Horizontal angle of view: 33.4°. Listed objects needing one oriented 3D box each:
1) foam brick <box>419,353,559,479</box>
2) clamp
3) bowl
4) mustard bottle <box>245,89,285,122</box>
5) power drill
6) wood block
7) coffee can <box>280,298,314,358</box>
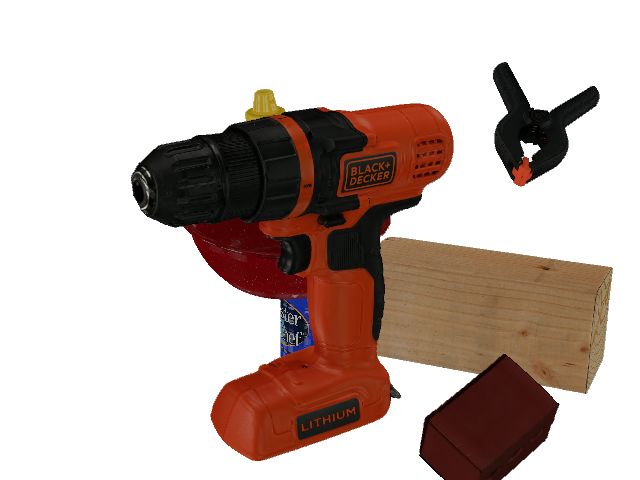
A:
[{"bbox_3d":[0.111,0.125,0.708,0.078,0.053,0.051,-35,59,-25],"label":"foam brick"},{"bbox_3d":[0.226,-0.131,1.164,0.120,0.039,0.171,20,49,17],"label":"clamp"},{"bbox_3d":[-0.028,0.000,0.818,0.162,0.055,0.162,2,25,-1],"label":"bowl"},{"bbox_3d":[-0.051,-0.061,1.099,0.058,0.192,0.096,17,32,38],"label":"mustard bottle"},{"bbox_3d":[-0.015,0.022,0.567,0.184,0.188,0.057,-12,32,-32],"label":"power drill"},{"bbox_3d":[0.142,0.060,0.942,0.206,0.090,0.090,8,16,22],"label":"wood block"},{"bbox_3d":[-0.005,0.109,1.459,0.103,0.140,0.103,1,19,0],"label":"coffee can"}]
